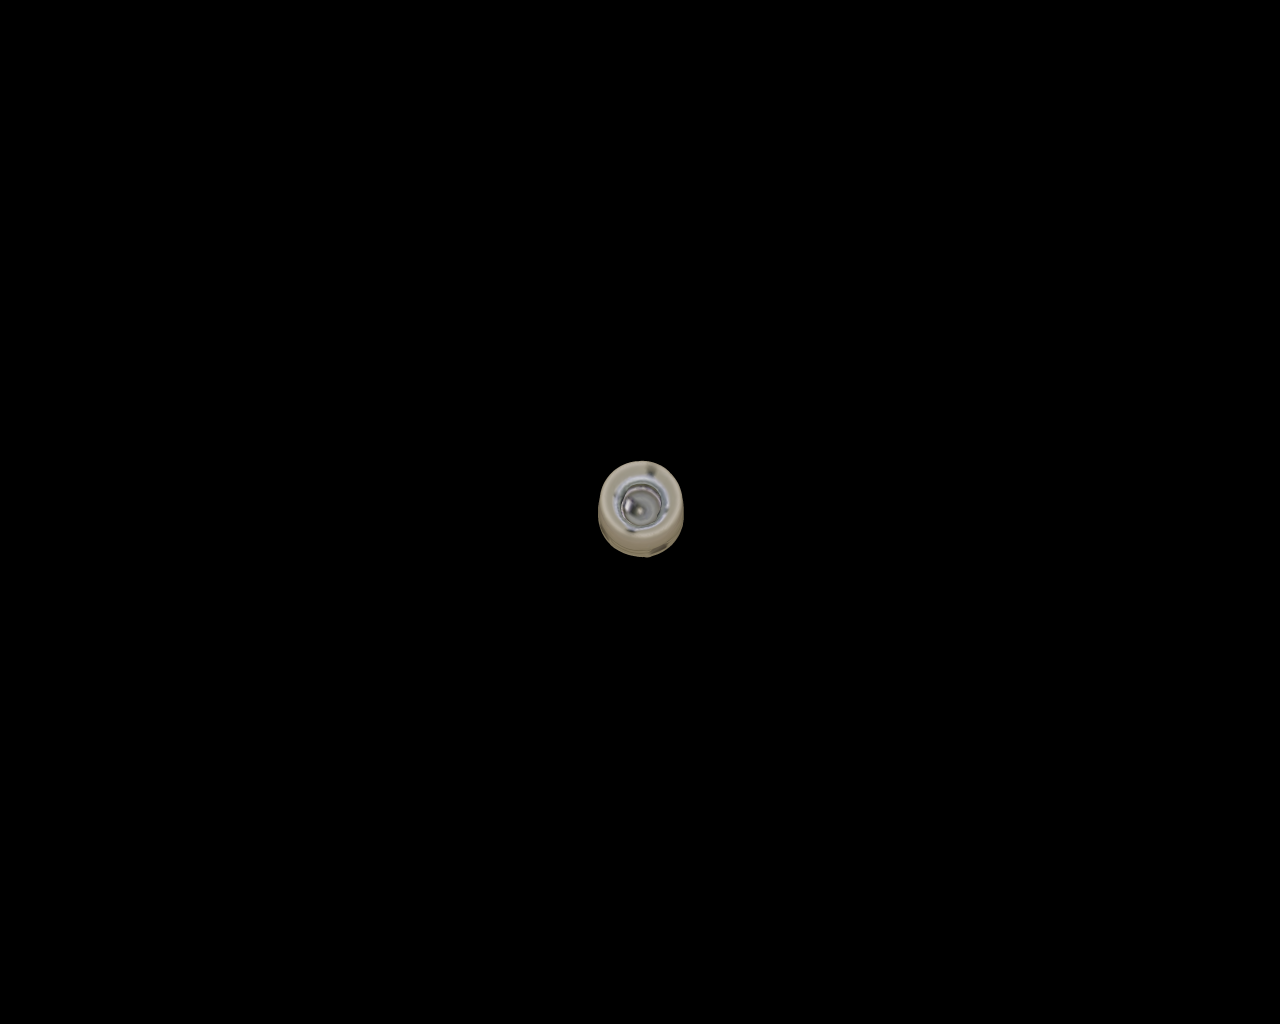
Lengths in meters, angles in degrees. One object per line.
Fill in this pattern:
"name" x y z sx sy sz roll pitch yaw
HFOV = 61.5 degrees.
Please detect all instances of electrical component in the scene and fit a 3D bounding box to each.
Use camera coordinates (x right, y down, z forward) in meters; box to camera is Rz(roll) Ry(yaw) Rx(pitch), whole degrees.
"electrical component" 0.001 -0.003 0.650 0.055 0.055 0.047 0 -13 0
